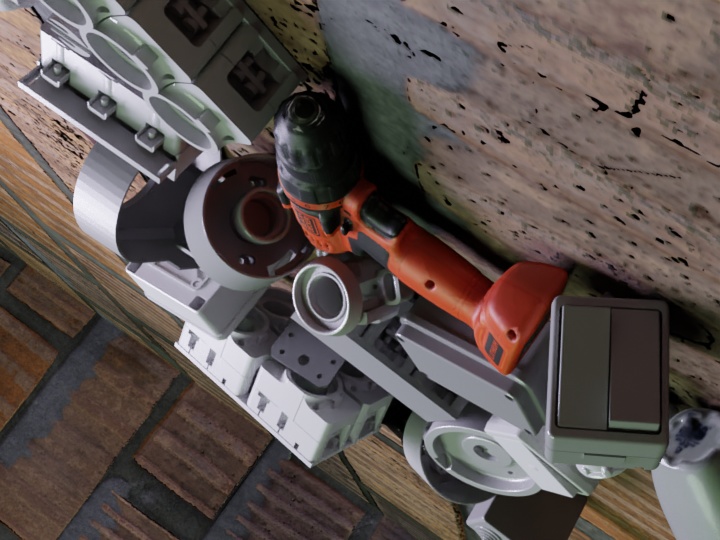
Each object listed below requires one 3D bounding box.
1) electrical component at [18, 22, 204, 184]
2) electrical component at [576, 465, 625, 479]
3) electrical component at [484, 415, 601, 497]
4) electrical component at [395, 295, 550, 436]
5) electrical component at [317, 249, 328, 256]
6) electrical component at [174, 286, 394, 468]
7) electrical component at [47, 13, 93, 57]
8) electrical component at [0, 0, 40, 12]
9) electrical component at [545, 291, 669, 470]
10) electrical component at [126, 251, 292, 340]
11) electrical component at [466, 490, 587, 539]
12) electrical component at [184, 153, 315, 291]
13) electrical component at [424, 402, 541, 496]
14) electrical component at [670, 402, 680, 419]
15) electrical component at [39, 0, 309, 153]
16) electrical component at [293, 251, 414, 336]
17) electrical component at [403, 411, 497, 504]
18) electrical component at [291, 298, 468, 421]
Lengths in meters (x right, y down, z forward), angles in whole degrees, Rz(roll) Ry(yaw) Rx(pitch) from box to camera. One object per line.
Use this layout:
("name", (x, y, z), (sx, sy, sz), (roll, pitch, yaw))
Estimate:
("electrical component", (-0.159, -0.125, 0.731), (0.121, 0.078, 0.063), (34, 147, 8))
("electrical component", (0.171, 0.118, 0.784), (0.048, 0.048, 0.062), (18, 147, 52))
("electrical component", (0.145, 0.128, 0.842), (0.096, 0.061, 0.062), (40, 166, -12))
("electrical component", (0.089, 0.059, 0.757), (0.113, 0.057, 0.078), (27, 163, 34))
("electrical component", (0.000, 0.000, 0.817), (0.078, 0.040, 0.040), (28, 164, 30))
("electrical component", (-0.069, 0.089, 1.017), (0.186, 0.060, 0.105), (38, -148, 25))
("electrical component", (-0.171, -0.164, 0.684), (0.040, 0.046, 0.040), (34, 166, 10))
("electrical component", (-0.230, -0.200, 0.712), (0.079, 0.044, 0.077), (35, 166, 8))
("electrical component", (0.133, 0.053, 0.578), (0.062, 0.096, 0.061), (3, 158, 10))
("electrical component", (-0.138, -0.007, 0.985), (0.109, 0.108, 0.056), (27, 160, 35))
("electrical component", (0.167, 0.243, 1.085), (0.100, 0.099, 0.048), (38, 153, -5))
("electrical component", (-0.078, -0.035, 0.779), (0.099, 0.099, 0.064), (41, 159, -16))
("electrical component", (0.117, 0.141, 0.933), (0.108, 0.060, 0.108), (19, 147, 13))
("electrical component", (0.172, 0.085, 0.683), (0.065, 0.044, 0.044), (37, 167, -21))
("electrical component", (-0.115, -0.139, 0.601), (0.150, 0.061, 0.089), (46, 163, -33))
("electrical component", (-0.010, 0.015, 0.763), (0.078, 0.057, 0.058), (-1, 102, 39))
("electrical component", (0.092, 0.161, 1.002), (0.099, 0.099, 0.064), (44, 170, -28))
("electrical component", (0.026, 0.055, 0.888), (0.150, 0.061, 0.089), (38, 166, -4))
